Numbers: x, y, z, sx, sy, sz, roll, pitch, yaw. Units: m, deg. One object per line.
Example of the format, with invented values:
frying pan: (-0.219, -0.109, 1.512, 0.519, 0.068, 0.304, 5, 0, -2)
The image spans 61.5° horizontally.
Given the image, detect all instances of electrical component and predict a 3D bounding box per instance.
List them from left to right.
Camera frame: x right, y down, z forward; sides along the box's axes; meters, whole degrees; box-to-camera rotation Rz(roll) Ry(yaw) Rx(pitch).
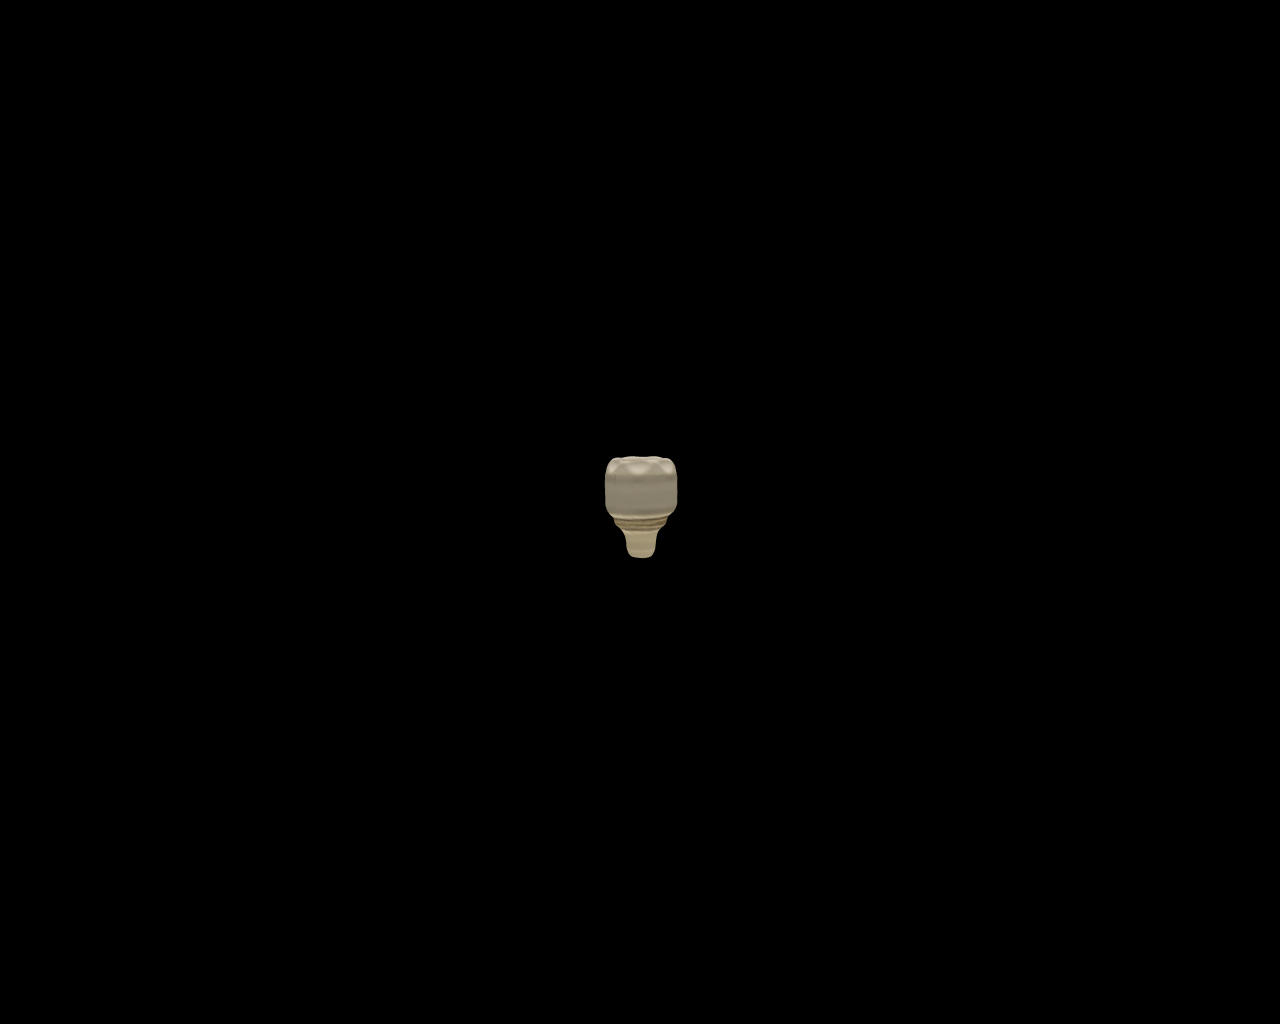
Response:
electrical component: (0.001, -0.003, 0.650, 0.043, 0.062, 0.043, 0, 7, 0)
